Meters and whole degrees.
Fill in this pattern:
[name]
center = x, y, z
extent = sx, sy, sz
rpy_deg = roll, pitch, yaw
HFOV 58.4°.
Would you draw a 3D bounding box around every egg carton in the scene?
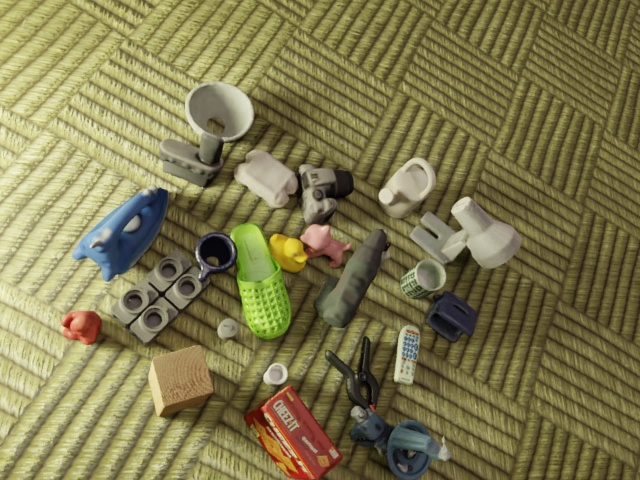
[egg carton]
center = -0.129, -0.149, 1.390
extent = 0.150, 0.069, 0.107
rpy_deg = 36, 62, -2

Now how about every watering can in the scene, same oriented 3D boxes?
[watering can]
center = 0.223, -0.131, 1.433
extent = 0.101, 0.193, 0.173
rpy_deg = 39, 62, 0

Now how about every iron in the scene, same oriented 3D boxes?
[iron]
center = -0.402, -0.045, 1.215
extent = 0.118, 0.141, 0.259
rpy_deg = 35, 62, -2

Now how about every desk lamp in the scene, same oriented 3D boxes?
[desk lamp]
center = 0.362, -0.011, 1.422
extent = 0.203, 0.213, 0.118
rpy_deg = 38, 62, -1

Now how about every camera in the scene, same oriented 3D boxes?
[camera]
center = 0.019, -0.124, 1.413
extent = 0.137, 0.100, 0.143
rpy_deg = -9, 72, -22

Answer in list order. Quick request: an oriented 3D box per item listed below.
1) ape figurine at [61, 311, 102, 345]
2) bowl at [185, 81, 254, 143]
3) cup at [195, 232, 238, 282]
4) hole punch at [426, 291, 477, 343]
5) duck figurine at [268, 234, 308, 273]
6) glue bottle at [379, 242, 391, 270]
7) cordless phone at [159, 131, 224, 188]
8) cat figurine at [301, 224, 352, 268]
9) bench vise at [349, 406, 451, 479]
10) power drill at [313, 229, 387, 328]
[ape figurine]
center = -0.470, 0.169, 1.134
extent = 0.076, 0.092, 0.078
rpy_deg = -31, 81, -26
[bowl]
center = -0.249, -0.301, 1.407
extent = 0.168, 0.074, 0.167
rpy_deg = 7, 67, -16
[cup]
center = -0.238, 0.051, 1.259
extent = 0.092, 0.095, 0.118
rpy_deg = 27, 63, -7
[hole punch]
center = 0.328, 0.181, 1.402
extent = 0.109, 0.091, 0.101
rpy_deg = 35, 62, -3
[duck figurine]
center = -0.070, 0.021, 1.333
extent = 0.104, 0.086, 0.078
rpy_deg = 44, 62, 2
[glue bottle]
center = 0.129, 0.040, 1.344
extent = 0.078, 0.173, 0.037
rpy_deg = -7, 71, -21
[cordless phone]
center = -0.286, -0.210, 1.296
extent = 0.148, 0.185, 0.094
rpy_deg = 17, 65, -11
[cat figurine]
center = 0.012, 0.005, 1.350
extent = 0.128, 0.117, 0.067
rpy_deg = 18, 64, -11
[bench vise]
center = 0.159, 0.421, 1.176
extent = 0.208, 0.219, 0.121
rpy_deg = 20, 64, -10
[power drill]
center = 0.062, 0.098, 1.278
extent = 0.076, 0.208, 0.230
rpy_deg = 29, 63, -6
